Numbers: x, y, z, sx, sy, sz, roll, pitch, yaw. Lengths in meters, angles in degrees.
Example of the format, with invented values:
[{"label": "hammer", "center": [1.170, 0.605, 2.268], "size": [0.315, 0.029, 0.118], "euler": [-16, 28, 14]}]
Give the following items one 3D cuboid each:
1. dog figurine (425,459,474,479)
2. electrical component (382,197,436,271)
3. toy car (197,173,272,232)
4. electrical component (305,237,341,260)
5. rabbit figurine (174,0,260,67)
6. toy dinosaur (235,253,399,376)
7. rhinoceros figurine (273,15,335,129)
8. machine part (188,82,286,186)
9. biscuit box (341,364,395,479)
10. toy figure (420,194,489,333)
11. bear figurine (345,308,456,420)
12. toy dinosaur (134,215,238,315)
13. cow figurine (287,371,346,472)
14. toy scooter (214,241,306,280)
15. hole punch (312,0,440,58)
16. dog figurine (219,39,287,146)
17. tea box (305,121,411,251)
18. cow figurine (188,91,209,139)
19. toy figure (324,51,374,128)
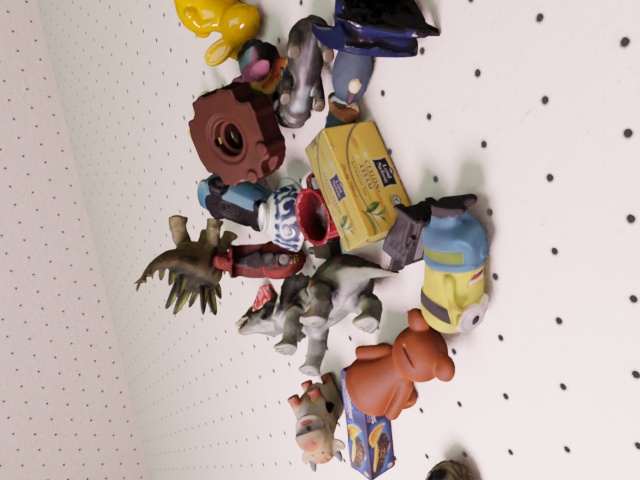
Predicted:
[{"label": "dog figurine", "center": [0.206, 0.439, 0.800], "size": [0.172, 0.121, 0.190], "euler": [30, 116, 5]}, {"label": "electrical component", "center": [0.126, 0.005, 0.737], "size": [0.048, 0.075, 0.119], "euler": [42, 131, 40]}, {"label": "toy car", "center": [-0.150, -0.091, 1.044], "size": [0.162, 0.103, 0.109], "euler": [19, 150, 2]}, {"label": "electrical component", "center": [-0.001, -0.002, 0.949], "size": [0.102, 0.045, 0.078], "euler": [14, 114, 53]}, {"label": "rabbit figurine", "center": [-0.185, -0.405, 0.993], "size": [0.173, 0.122, 0.162], "euler": [29, 132, 24]}, {"label": "toy dinosaur", "center": [0.013, 0.093, 0.896], "size": [0.405, 0.131, 0.192], "euler": [-40, 32, 39]}, {"label": "rhinoceros figurine", "center": [-0.033, -0.251, 0.839], "size": [0.190, 0.073, 0.112], "euler": [106, 157, -47]}, {"label": "machine part", "center": [-0.144, -0.175, 0.906], "size": [0.180, 0.056, 0.179], "euler": [17, 124, 27]}, {"label": "biscuit box", "center": [0.084, 0.313, 0.943], "size": [0.059, 0.063, 0.202], "euler": [12, 114, 53]}, {"label": "toy figure", "center": [0.169, 0.033, 0.683], "size": [0.089, 0.082, 0.180], "euler": [28, 131, 62]}, {"label": "bear figurine", "center": [0.128, 0.182, 0.800], "size": [0.196, 0.132, 0.120], "euler": [-46, 65, 33]}, {"label": "toy dinosaur", "center": [-0.251, 0.052, 1.085], "size": [0.471, 0.105, 0.198], "euler": [38, -128, -76]}, {"label": "cow figurine", "center": [-0.002, 0.332, 0.986], "size": [0.085, 0.195, 0.127], "euler": [-28, 88, 12]}, {"label": "toy scooter", "center": [-0.124, 0.038, 1.010], "size": [0.135, 0.184, 0.075], "euler": [17, -108, -79]}, {"label": "hole punch", "center": [0.060, -0.266, 0.674], "size": [0.092, 0.142, 0.116], "euler": [-57, 43, 48]}, {"label": "dog figurine", "center": [-0.108, -0.239, 0.954], "size": [0.219, 0.108, 0.191], "euler": [-31, 77, 53]}, {"label": "tea box", "center": [0.058, -0.080, 0.781], "size": [0.068, 0.098, 0.169], "euler": [-38, 73, 57]}, {"label": "cow figurine", "center": [-0.236, -0.248, 1.177], "size": [0.098, 0.068, 0.167], "euler": [60, 146, 9]}, {"label": "toy figure", "center": [0.039, -0.213, 0.787], "size": [0.058, 0.064, 0.154], "euler": [20, 135, 7]}]
